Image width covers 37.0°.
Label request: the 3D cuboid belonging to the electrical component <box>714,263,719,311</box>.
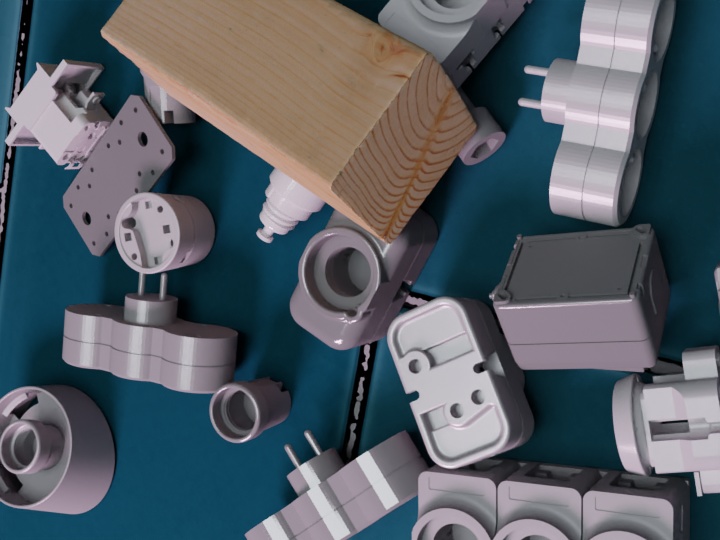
[{"bbox_3d":[0.239,0.019,0.560,0.096,0.061,0.061,-11,89,19],"label":"electrical component"}]

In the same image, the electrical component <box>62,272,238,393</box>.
[{"bbox_3d":[-0.148,0.037,0.759,0.138,0.052,0.073,9,98,26],"label":"electrical component"}]

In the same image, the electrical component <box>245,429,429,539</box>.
[{"bbox_3d":[-0.023,0.141,0.704,0.138,0.052,0.073,-38,77,24],"label":"electrical component"}]

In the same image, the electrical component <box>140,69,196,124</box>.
[{"bbox_3d":[-0.132,-0.126,0.745,0.040,0.040,0.046,6,103,26],"label":"electrical component"}]

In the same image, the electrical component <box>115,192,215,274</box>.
[{"bbox_3d":[-0.134,-0.027,0.749,0.055,0.047,0.055,2,95,27],"label":"electrical component"}]

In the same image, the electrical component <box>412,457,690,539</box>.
[{"bbox_3d":[0.112,0.164,0.632,0.150,0.062,0.089,1,95,27],"label":"electrical component"}]

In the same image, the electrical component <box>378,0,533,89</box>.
[{"bbox_3d":[0.060,-0.159,0.623,0.050,0.056,0.089,42,94,18],"label":"electrical component"}]

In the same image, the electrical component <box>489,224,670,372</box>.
[{"bbox_3d":[0.121,0.019,0.607,0.096,0.061,0.061,-4,129,29],"label":"electrical component"}]

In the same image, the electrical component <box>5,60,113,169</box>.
[{"bbox_3d":[-0.216,-0.112,0.787,0.081,0.042,0.063,-46,75,23],"label":"electrical component"}]

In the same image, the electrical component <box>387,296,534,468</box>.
[{"bbox_3d":[0.063,0.066,0.647,0.054,0.059,0.095,-26,76,23],"label":"electrical component"}]

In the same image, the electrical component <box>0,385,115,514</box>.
[{"bbox_3d":[-0.238,0.136,0.820,0.099,0.064,0.099,-5,78,25],"label":"electrical component"}]

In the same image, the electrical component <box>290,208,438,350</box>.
[{"bbox_3d":[0.000,0.000,0.677,0.054,0.059,0.095,34,108,21],"label":"electrical component"}]

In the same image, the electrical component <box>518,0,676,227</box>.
[{"bbox_3d":[0.126,-0.099,0.609,0.074,0.052,0.138,14,101,25],"label":"electrical component"}]

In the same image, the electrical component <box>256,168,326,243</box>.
[{"bbox_3d":[-0.042,-0.051,0.705,0.040,0.040,0.078,44,112,17],"label":"electrical component"}]

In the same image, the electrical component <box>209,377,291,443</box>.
[{"bbox_3d":[-0.073,0.093,0.729,0.040,0.046,0.040,2,95,27],"label":"electrical component"}]

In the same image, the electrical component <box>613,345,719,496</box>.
[{"bbox_3d":[0.175,0.084,0.597,0.057,0.058,0.078,-9,90,24],"label":"electrical component"}]
